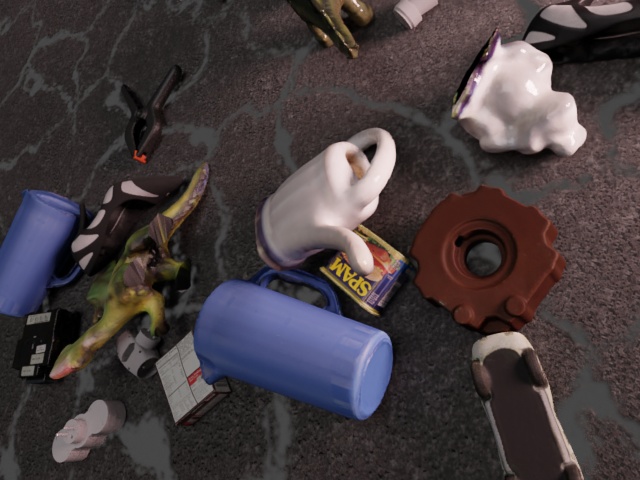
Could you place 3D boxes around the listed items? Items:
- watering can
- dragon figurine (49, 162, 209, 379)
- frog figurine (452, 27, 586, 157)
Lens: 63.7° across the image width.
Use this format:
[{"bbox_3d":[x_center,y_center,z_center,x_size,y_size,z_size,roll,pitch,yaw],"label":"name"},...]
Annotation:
[{"bbox_3d":[0.002,-0.033,0.660,0.221,0.103,0.356,-35,21,29],"label":"watering can"},{"bbox_3d":[-0.331,0.048,0.895,0.241,0.120,0.420,-13,46,35],"label":"dragon figurine"},{"bbox_3d":[0.254,-0.169,0.646,0.159,0.122,0.138,27,82,-1],"label":"frog figurine"}]
